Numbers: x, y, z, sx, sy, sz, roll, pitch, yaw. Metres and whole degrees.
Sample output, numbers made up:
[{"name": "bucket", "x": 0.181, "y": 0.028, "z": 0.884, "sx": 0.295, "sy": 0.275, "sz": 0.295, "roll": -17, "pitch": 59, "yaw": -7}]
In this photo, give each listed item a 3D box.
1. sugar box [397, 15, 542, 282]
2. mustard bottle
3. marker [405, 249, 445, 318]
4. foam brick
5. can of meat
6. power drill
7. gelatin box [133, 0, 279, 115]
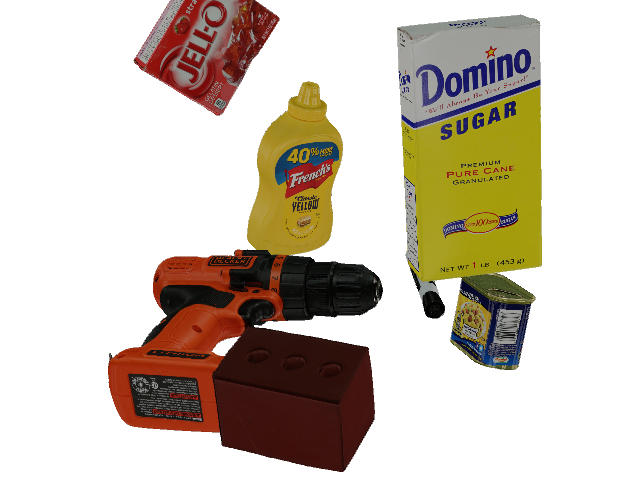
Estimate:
[{"name": "sugar box", "x": 0.106, "y": -0.064, "z": 0.748, "sx": 0.093, "sy": 0.176, "sz": 0.048, "roll": -8, "pitch": 21, "yaw": -8}, {"name": "mustard bottle", "x": -0.023, "y": -0.079, "z": 1.154, "sx": 0.096, "sy": 0.192, "sz": 0.058, "roll": -8, "pitch": 33, "yaw": -29}, {"name": "marker", "x": 0.098, "y": 0.039, "z": 1.003, "sx": 0.020, "sy": 0.020, "sz": 0.121, "roll": 0, "pitch": 25, "yaw": -5}, {"name": "foam brick", "x": -0.014, "y": 0.089, "z": 0.604, "sx": 0.078, "sy": 0.051, "sz": 0.053, "roll": 8, "pitch": 31, "yaw": 19}, {"name": "can of meat", "x": 0.190, "y": 0.088, "z": 1.192, "sx": 0.057, "sy": 0.084, "sz": 0.102, "roll": 4, "pitch": 14, "yaw": -20}, {"name": "power drill", "x": -0.058, "y": 0.067, "z": 0.781, "sx": 0.185, "sy": 0.057, "sz": 0.187, "roll": -1, "pitch": 24, "yaw": 16}, {"name": "gelatin box", "x": -0.085, "y": -0.150, "z": 0.797, "sx": 0.073, "sy": 0.089, "sz": 0.030, "roll": 29, "pitch": 6, "yaw": -33}]
